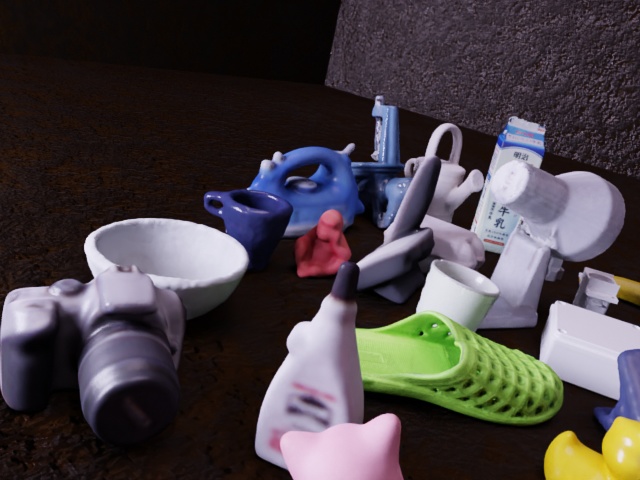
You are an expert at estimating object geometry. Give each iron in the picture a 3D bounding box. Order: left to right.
[{"bbox_3d":[-0.035,-0.088,0.925,0.118,0.141,0.259,29,26,38],"label":"iron"}]

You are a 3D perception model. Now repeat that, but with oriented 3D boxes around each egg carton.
[{"bbox_3d":[0.178,0.011,0.890,0.150,0.069,0.107,23,23,27],"label":"egg carton"}]

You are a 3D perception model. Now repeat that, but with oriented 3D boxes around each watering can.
[{"bbox_3d":[0.237,-0.127,1.110,0.172,0.194,0.101,21,22,24],"label":"watering can"}]

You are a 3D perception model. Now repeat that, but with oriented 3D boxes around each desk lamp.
[{"bbox_3d":[0.276,0.004,0.758,0.204,0.213,0.117,2,23,-27],"label":"desk lamp"}]

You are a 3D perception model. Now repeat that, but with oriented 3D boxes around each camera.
[{"bbox_3d":[-0.168,0.086,0.445,0.143,0.101,0.136,1,23,-27],"label":"camera"}]

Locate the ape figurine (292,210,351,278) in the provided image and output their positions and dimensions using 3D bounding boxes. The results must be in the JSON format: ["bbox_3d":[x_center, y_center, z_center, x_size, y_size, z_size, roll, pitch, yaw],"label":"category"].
[{"bbox_3d":[0.007,0.003,0.780,0.077,0.092,0.076,18,21,14],"label":"ape figurine"}]

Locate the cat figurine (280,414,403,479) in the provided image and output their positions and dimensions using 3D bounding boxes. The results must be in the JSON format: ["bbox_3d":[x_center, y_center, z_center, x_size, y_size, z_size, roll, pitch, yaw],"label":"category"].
[{"bbox_3d":[0.033,0.162,0.335,0.127,0.118,0.067,26,24,32],"label":"cat figurine"}]

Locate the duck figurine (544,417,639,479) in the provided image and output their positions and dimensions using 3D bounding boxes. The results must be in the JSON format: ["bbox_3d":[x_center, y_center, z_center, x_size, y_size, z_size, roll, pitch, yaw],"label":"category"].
[{"bbox_3d":[0.235,0.180,0.452,0.078,0.086,0.104,-4,26,-38],"label":"duck figurine"}]

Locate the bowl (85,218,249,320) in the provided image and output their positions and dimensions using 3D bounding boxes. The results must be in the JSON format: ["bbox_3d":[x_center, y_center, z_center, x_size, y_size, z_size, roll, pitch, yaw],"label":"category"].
[{"bbox_3d":[-0.163,0.039,0.610,0.167,0.075,0.167,11,20,-4],"label":"bowl"}]

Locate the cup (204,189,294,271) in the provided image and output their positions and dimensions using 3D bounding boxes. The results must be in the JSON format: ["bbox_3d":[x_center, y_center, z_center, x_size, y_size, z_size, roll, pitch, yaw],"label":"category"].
[{"bbox_3d":[-0.100,-0.012,0.754,0.117,0.095,0.092,13,20,2],"label":"cup"}]

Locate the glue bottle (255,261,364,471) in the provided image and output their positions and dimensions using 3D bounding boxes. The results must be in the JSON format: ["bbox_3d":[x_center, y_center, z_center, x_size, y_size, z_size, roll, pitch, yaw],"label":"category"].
[{"bbox_3d":[0.002,0.094,0.418,0.078,0.173,0.037,15,20,8],"label":"glue bottle"}]

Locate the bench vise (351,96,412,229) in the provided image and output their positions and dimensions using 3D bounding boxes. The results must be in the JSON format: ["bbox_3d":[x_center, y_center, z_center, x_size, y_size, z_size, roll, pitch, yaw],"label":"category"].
[{"bbox_3d":[0.131,-0.143,1.053,0.206,0.220,0.122,25,24,31],"label":"bench vise"}]

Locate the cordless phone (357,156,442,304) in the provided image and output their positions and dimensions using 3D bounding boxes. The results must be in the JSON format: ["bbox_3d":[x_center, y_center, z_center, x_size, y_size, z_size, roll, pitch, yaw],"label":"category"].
[{"bbox_3d":[0.110,-0.022,0.770,0.094,0.185,0.148,19,21,17],"label":"cordless phone"}]

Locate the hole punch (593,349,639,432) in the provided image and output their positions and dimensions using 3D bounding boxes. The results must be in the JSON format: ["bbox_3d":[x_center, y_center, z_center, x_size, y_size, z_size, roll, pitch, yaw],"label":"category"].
[{"bbox_3d":[0.334,0.166,0.537,0.108,0.091,0.101,11,20,-2],"label":"hole punch"}]
